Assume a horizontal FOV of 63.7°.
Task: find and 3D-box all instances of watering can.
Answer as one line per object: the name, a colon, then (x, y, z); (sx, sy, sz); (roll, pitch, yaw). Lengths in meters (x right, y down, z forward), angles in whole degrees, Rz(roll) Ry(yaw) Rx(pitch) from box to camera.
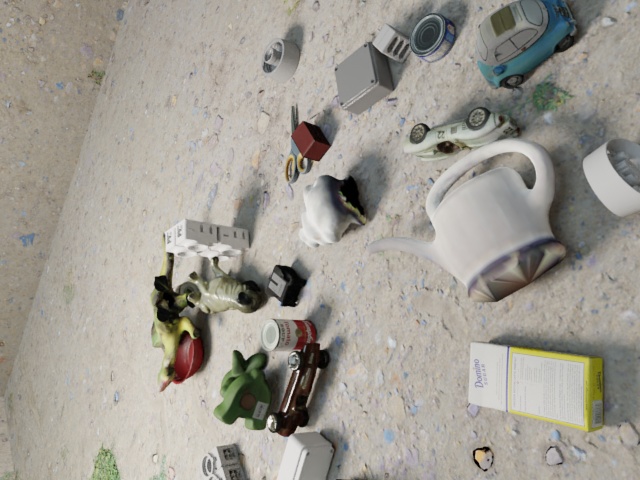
watering can: (0.225, -0.002, 0.805); (0.342, 0.103, 0.229); (-42, 53, 34)

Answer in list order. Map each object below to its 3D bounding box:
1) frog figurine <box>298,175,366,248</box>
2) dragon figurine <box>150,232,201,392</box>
frog figurine: (0.003, -0.053, 1.063); (0.157, 0.123, 0.138); (-31, 78, 27)
dragon figurine: (-0.436, 0.208, 1.426); (0.238, 0.122, 0.419); (-47, 46, 40)
